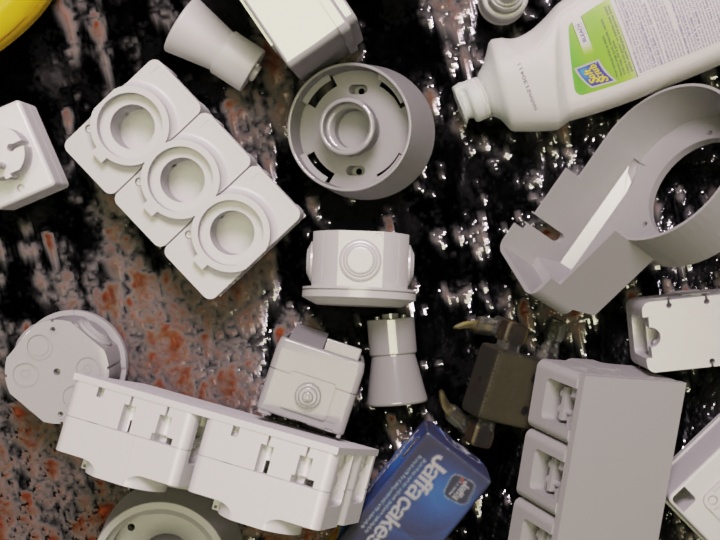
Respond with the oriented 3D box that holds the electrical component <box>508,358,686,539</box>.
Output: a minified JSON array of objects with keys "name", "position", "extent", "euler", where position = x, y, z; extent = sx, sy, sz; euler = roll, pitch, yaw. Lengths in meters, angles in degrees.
[{"name":"electrical component","position":[0.163,0.142,0.758],"extent":[0.089,0.062,0.150],"euler":[6,95,-26]}]

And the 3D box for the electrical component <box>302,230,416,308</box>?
[{"name":"electrical component","position":[0.000,0.000,0.758],"extent":[0.080,0.080,0.051],"euler":[2,87,0]}]

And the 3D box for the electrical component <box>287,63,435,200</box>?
[{"name":"electrical component","position":[0.000,-0.100,0.773],"extent":[0.099,0.064,0.099],"euler":[1,92,14]}]

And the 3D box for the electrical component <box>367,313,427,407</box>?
[{"name":"electrical component","position":[0.024,0.064,0.780],"extent":[0.044,0.044,0.065],"euler":[-5,88,1]}]

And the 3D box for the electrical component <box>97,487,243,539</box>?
[{"name":"electrical component","position":[-0.141,0.211,0.777],"extent":[0.108,0.060,0.108],"euler":[0,92,0]}]

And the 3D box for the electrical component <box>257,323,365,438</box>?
[{"name":"electrical component","position":[-0.032,0.075,0.752],"extent":[0.062,0.096,0.061],"euler":[18,89,0]}]

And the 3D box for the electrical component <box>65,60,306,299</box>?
[{"name":"electrical component","position":[-0.122,-0.063,0.764],"extent":[0.089,0.061,0.150],"euler":[-43,91,2]}]

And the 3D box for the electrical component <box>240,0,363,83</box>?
[{"name":"electrical component","position":[-0.051,-0.190,0.735],"extent":[0.056,0.108,0.108],"euler":[-34,92,4]}]

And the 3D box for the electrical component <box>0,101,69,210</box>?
[{"name":"electrical component","position":[-0.249,-0.081,0.757],"extent":[0.047,0.076,0.065],"euler":[-23,92,1]}]

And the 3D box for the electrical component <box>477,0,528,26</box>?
[{"name":"electrical component","position":[0.102,-0.193,0.756],"extent":[0.035,0.061,0.035],"euler":[0,92,0]}]

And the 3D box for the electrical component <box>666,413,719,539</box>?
[{"name":"electrical component","position":[0.288,0.159,0.773],"extent":[0.109,0.056,0.108],"euler":[-44,91,2]}]

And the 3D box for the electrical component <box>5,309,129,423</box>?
[{"name":"electrical component","position":[-0.212,0.070,0.776],"extent":[0.080,0.051,0.080],"euler":[0,93,1]}]

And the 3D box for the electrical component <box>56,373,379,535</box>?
[{"name":"electrical component","position":[-0.094,0.125,0.723],"extent":[0.186,0.105,0.060],"euler":[13,84,16]}]

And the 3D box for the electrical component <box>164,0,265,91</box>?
[{"name":"electrical component","position":[-0.101,-0.158,0.771],"extent":[0.065,0.044,0.044],"euler":[33,92,-6]}]

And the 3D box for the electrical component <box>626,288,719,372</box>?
[{"name":"electrical component","position":[0.241,0.041,0.768],"extent":[0.089,0.055,0.050],"euler":[-6,92,1]}]
